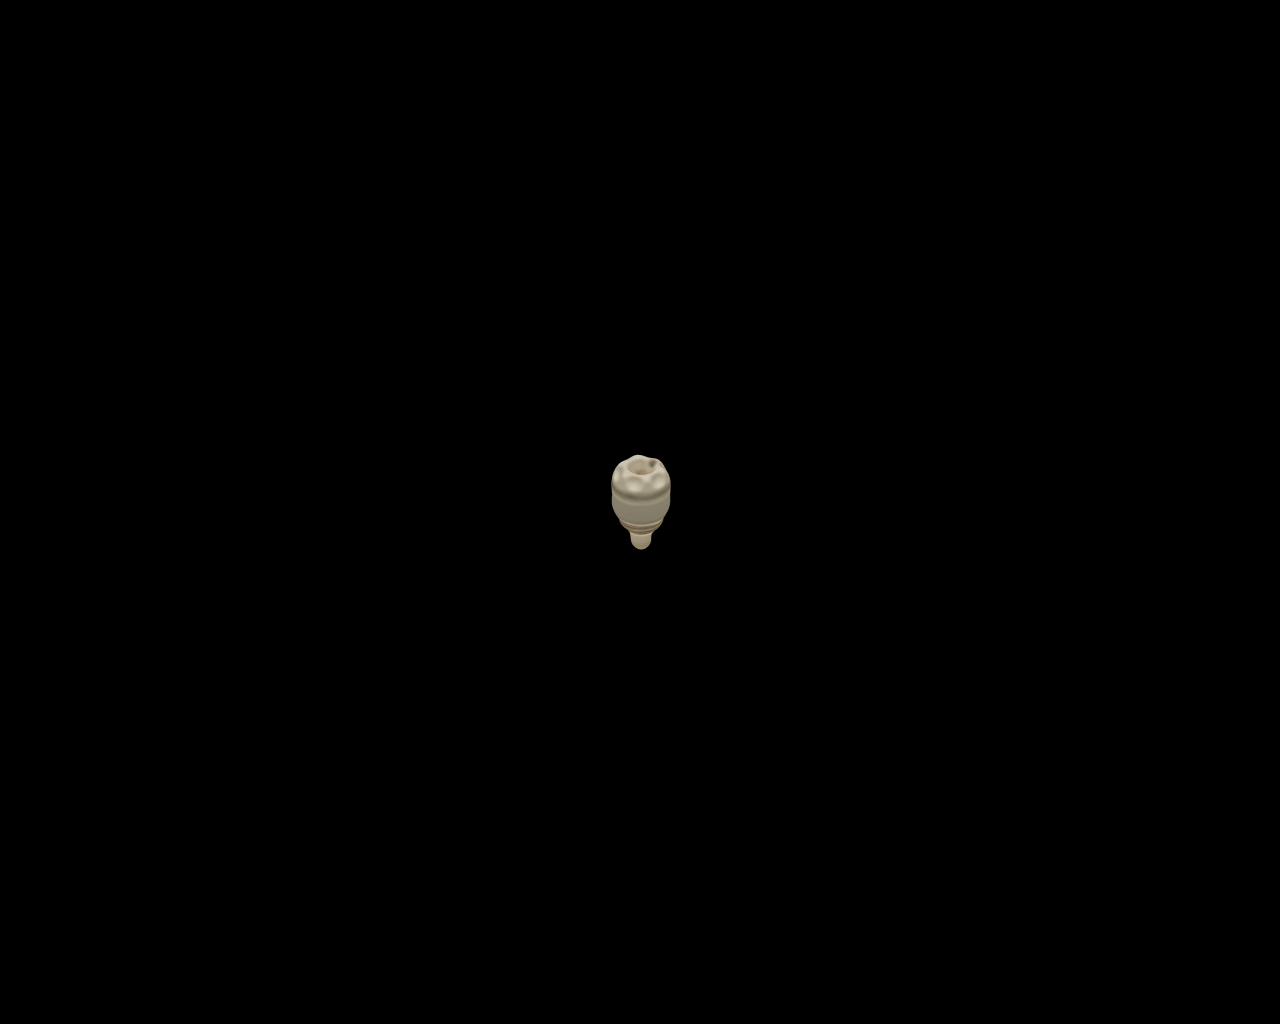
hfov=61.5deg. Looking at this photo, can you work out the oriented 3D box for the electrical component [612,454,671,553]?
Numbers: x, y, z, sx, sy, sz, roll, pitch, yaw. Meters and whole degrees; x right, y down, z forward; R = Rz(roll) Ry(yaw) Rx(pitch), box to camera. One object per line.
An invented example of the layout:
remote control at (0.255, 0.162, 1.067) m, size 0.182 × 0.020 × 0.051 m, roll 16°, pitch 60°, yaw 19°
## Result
electrical component at (0.001, -0.003, 0.650) m, size 0.035 × 0.061 × 0.035 m, roll 0°, pitch 36°, yaw 0°
